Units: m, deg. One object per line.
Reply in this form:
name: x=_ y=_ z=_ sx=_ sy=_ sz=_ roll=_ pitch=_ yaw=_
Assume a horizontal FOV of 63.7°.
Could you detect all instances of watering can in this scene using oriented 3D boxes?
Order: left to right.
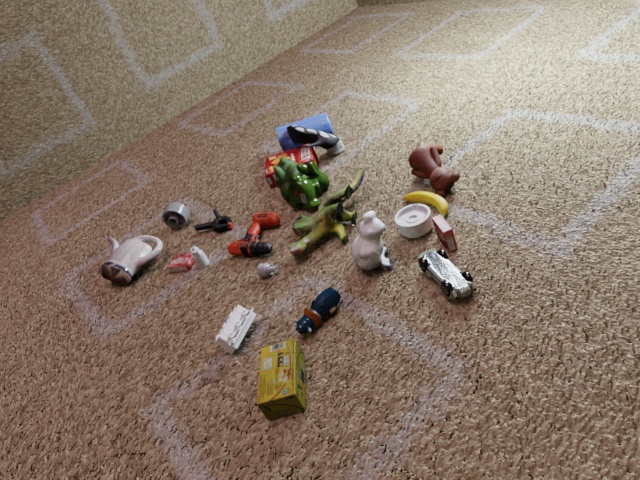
watering can: x=-0.753 y=0.064 z=1.969 sx=0.347 sy=0.102 sz=0.229 roll=1 pitch=42 yaw=32

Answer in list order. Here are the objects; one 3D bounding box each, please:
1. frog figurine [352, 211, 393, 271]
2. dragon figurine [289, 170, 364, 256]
frog figurine: x=0.135 y=0.004 z=1.459 sx=0.122 sy=0.156 sz=0.141 roll=-12 pitch=35 yaw=22
dragon figurine: x=0.005 y=-0.087 z=1.726 sx=0.241 sy=0.120 sz=0.420 roll=-12 pitch=33 yaw=32
